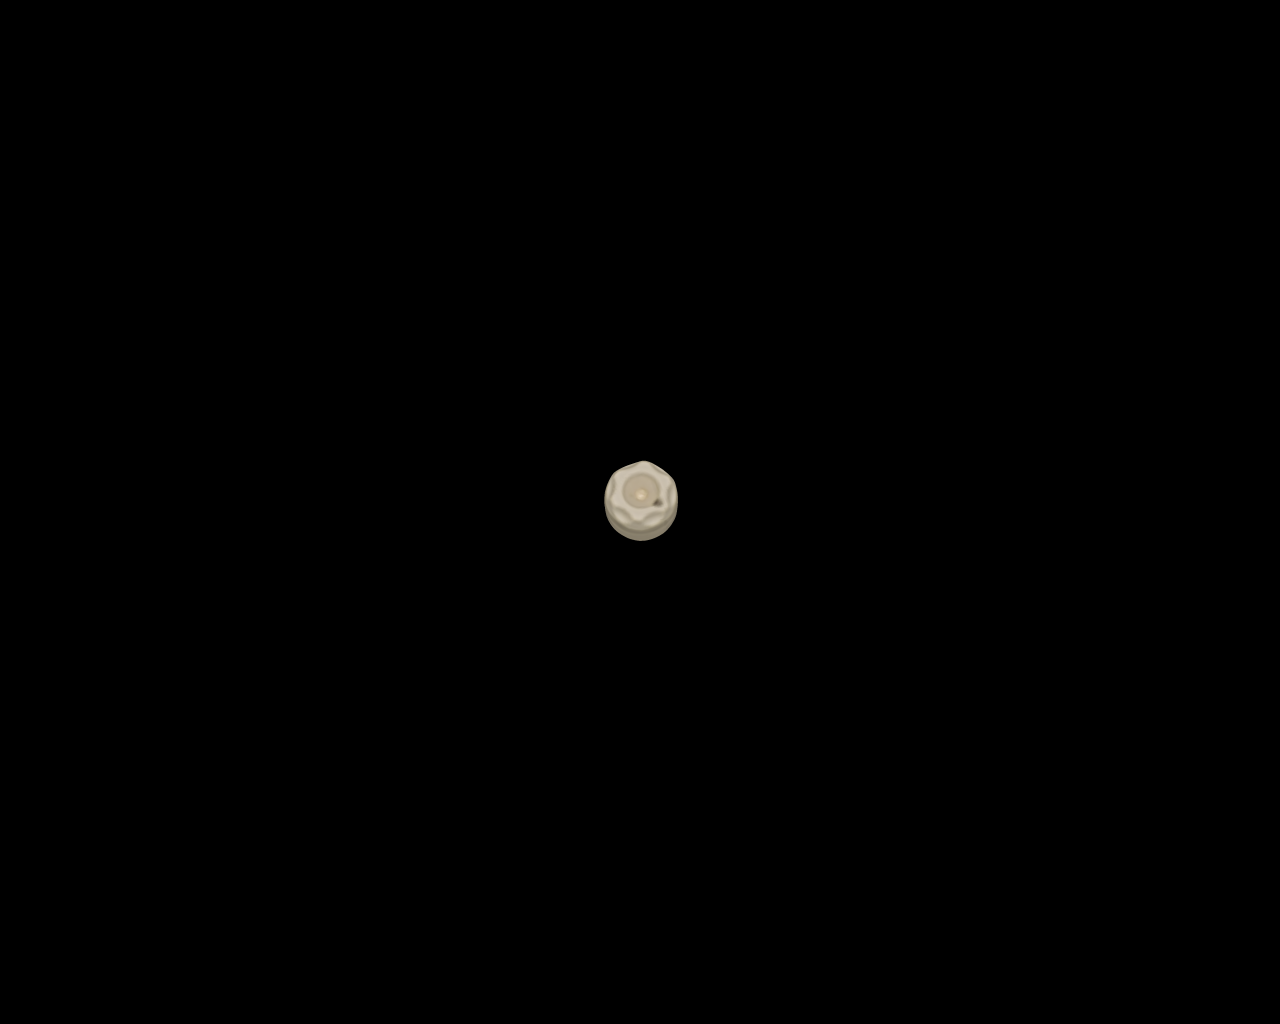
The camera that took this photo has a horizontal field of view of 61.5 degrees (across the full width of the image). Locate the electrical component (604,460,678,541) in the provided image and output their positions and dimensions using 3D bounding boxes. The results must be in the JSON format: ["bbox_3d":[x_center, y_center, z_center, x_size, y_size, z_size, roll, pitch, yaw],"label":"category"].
[{"bbox_3d":[0.001,-0.003,0.650,0.043,0.043,0.062,0,-20,0],"label":"electrical component"}]
